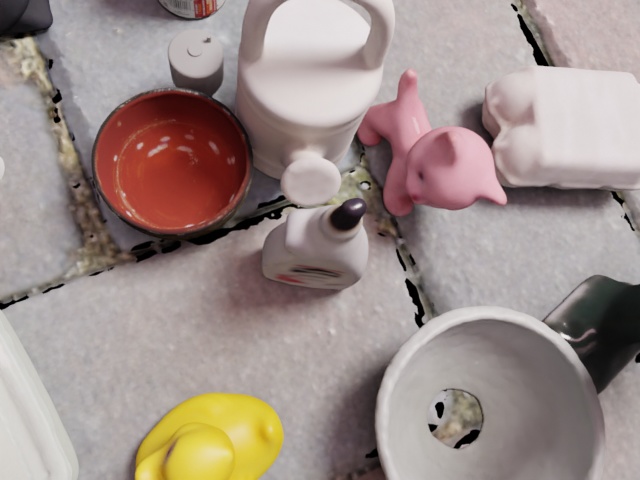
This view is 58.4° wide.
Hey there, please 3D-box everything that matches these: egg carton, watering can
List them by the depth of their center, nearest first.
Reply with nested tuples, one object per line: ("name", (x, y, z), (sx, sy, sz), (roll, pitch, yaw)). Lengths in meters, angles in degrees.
("watering can", (-0.005, -0.111, 0.397), (0.101, 0.194, 0.173), (-19, 80, -13))
("egg carton", (0.215, -0.093, 0.496), (0.150, 0.069, 0.107), (0, 77, -10))

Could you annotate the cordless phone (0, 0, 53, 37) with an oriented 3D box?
("cordless phone", (-0.260, -0.235, 0.388), (0.094, 0.185, 0.147), (-18, 80, -13))

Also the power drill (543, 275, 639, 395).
("power drill", (0.244, 0.061, 0.392), (0.230, 0.208, 0.075), (-39, 85, -16))

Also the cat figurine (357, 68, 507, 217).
("cat figurine", (0.087, -0.071, 0.443), (0.067, 0.117, 0.128), (-20, 81, -13))

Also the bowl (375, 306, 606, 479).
("bowl", (0.114, 0.135, 0.421), (0.167, 0.074, 0.167), (2, 76, -9))

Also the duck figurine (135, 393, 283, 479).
("duck figurine", (-0.074, 0.143, 0.381), (0.105, 0.086, 0.077), (-17, 80, -13))

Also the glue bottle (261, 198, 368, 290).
("glue bottle", (0.004, 0.001, 0.383), (0.078, 0.173, 0.037), (5, 76, -8))
